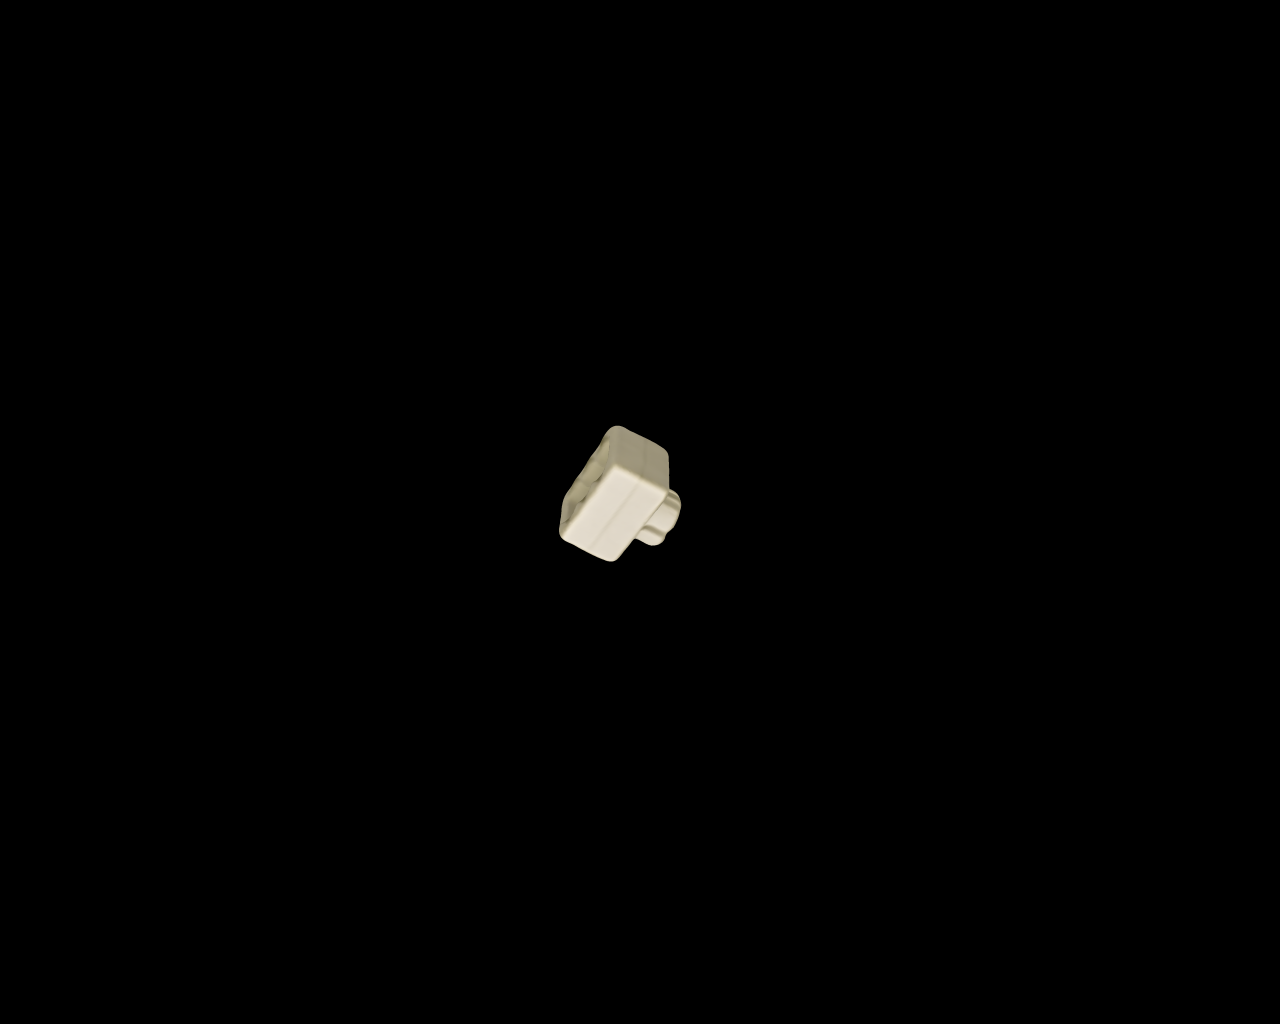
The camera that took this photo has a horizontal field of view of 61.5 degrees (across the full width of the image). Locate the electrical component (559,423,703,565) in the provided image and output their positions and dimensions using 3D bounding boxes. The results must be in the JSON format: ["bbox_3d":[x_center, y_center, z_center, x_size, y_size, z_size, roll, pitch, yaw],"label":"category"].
[{"bbox_3d":[0.001,-0.003,0.650,0.077,0.065,0.047,27,32,-18],"label":"electrical component"}]
